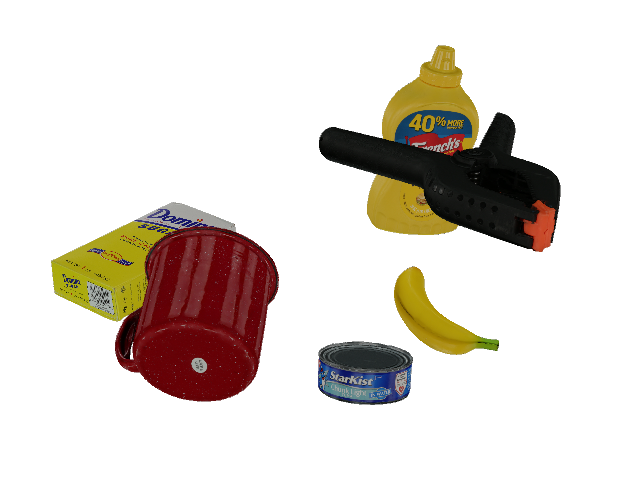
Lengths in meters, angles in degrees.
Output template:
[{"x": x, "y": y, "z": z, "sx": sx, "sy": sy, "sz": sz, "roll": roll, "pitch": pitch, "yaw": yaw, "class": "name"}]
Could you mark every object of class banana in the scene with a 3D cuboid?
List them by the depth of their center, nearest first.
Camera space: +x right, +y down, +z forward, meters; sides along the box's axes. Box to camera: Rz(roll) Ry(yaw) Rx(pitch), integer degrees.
[{"x": 0.122, "y": 0.081, "z": 1.204, "sx": 0.069, "sy": 0.037, "sz": 0.198, "roll": 4, "pitch": 23, "yaw": -26, "class": "banana"}]

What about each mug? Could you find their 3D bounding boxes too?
[{"x": -0.088, "y": 0.055, "z": 0.709, "sx": 0.117, "sy": 0.081, "sz": 0.093, "roll": -17, "pitch": -50, "yaw": 21, "class": "mug"}]

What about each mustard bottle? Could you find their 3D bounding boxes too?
[{"x": 0.107, "y": -0.101, "z": 1.067, "sx": 0.096, "sy": 0.192, "sz": 0.058, "roll": 3, "pitch": 27, "yaw": -11, "class": "mustard bottle"}]

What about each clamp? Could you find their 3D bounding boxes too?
[{"x": 0.097, "y": -0.047, "z": 0.761, "sx": 0.164, "sy": 0.036, "sz": 0.210, "roll": -5, "pitch": 26, "yaw": -12, "class": "clamp"}]

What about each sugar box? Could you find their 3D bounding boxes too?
[{"x": -0.178, "y": 0.017, "z": 1.096, "sx": 0.093, "sy": 0.048, "sz": 0.175, "roll": 20, "pitch": 36, "yaw": 31, "class": "sugar box"}]

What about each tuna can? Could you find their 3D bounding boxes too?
[{"x": 0.040, "y": 0.120, "z": 0.966, "sx": 0.086, "sy": 0.034, "sz": 0.086, "roll": 3, "pitch": 11, "yaw": -1, "class": "tuna can"}]
